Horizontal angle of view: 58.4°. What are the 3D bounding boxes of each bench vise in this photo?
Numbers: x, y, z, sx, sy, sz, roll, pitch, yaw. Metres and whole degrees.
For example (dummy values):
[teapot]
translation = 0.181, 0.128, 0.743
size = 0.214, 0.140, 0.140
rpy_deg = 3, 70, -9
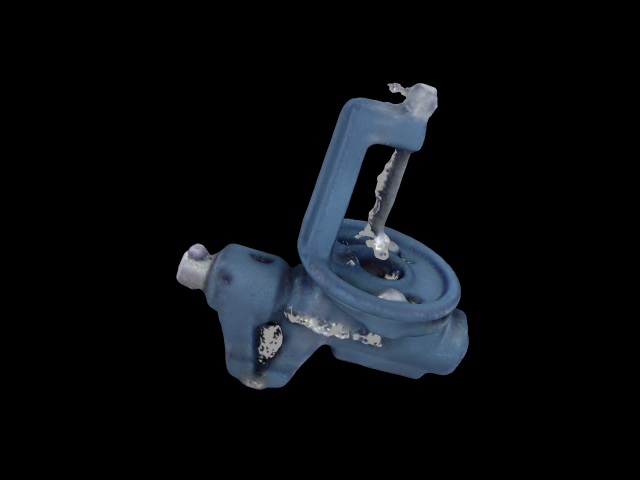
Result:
[bench vise]
translation = 0.007, 0.007, 0.390
size = 0.208, 0.220, 0.121
rpy_deg = -7, 28, -13
